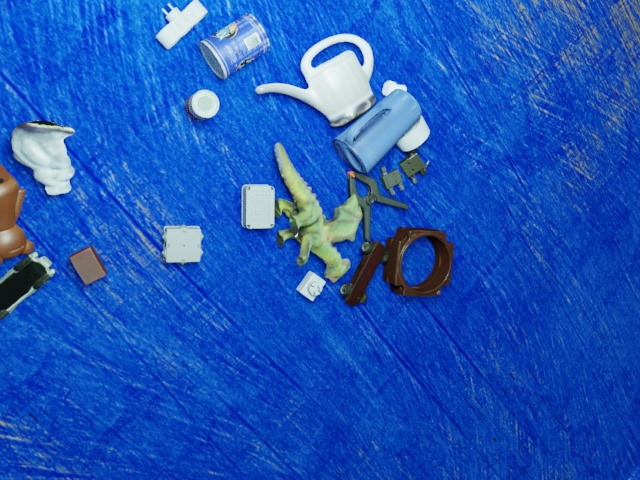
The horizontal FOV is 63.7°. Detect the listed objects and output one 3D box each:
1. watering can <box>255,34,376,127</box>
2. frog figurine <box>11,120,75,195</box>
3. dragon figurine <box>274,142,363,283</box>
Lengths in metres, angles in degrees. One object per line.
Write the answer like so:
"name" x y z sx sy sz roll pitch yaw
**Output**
"watering can" 0.014 -0.400 1.368 0.350 0.104 0.222 -35 108 -16
"frog figurine" -0.610 -0.178 1.134 0.137 0.124 0.158 12 102 10
"dragon figurine" 0.004 -0.071 1.409 0.244 0.122 0.406 -12 103 -30
